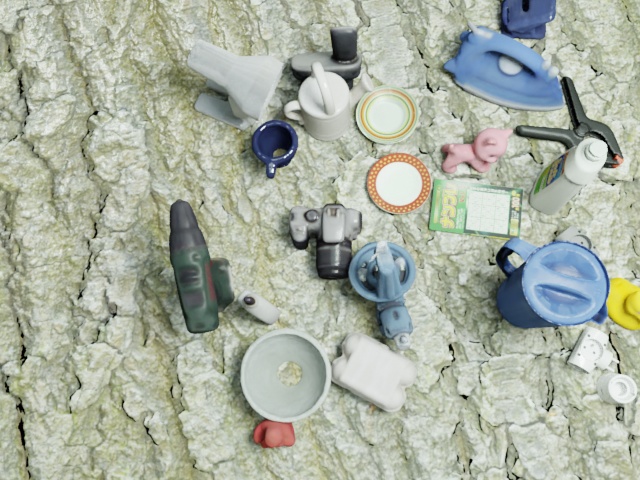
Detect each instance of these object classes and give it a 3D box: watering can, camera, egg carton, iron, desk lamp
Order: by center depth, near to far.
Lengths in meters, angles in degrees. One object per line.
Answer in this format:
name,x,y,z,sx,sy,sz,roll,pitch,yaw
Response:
egg carton,0.099,0.243,1.059,0.150,0.069,0.107,26,80,9
camera,0.010,0.004,1.102,0.143,0.101,0.137,0,77,3
watering can,0.015,-0.281,1.119,0.173,0.194,0.101,-37,78,-5
desk lamp,-0.166,-0.300,1.123,0.203,0.213,0.118,22,79,8
iron,0.387,-0.349,1.141,0.258,0.141,0.119,26,80,9

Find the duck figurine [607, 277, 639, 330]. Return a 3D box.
duck figurine,0.576,0.114,1.054,0.077,0.086,0.104,-29,77,-3

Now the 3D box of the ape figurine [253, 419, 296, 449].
ape figurine,-0.081,0.351,1.033,0.077,0.092,0.076,25,80,9

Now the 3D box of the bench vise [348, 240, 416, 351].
bench vise,0.132,0.083,1.017,0.121,0.220,0.207,-33,77,-4

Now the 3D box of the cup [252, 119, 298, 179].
cup,-0.086,-0.169,1.150,0.091,0.095,0.118,5,77,5

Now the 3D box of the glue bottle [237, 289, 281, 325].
glue bottle,-0.118,0.118,1.046,0.078,0.173,0.037,32,81,10

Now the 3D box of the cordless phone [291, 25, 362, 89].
cordless phone,0.011,-0.377,1.146,0.147,0.185,0.094,-5,77,2

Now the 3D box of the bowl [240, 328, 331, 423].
bowl,-0.060,0.250,1.064,0.167,0.075,0.167,-1,77,3

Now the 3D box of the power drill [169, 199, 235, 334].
power drill,-0.218,0.059,1.047,0.075,0.208,0.229,-12,77,1

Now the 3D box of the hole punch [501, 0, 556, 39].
hole punch,0.432,-0.482,1.195,0.101,0.091,0.109,1,77,4

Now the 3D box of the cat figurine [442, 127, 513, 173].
cat figurine,0.308,-0.181,1.120,0.127,0.118,0.067,-3,77,3
